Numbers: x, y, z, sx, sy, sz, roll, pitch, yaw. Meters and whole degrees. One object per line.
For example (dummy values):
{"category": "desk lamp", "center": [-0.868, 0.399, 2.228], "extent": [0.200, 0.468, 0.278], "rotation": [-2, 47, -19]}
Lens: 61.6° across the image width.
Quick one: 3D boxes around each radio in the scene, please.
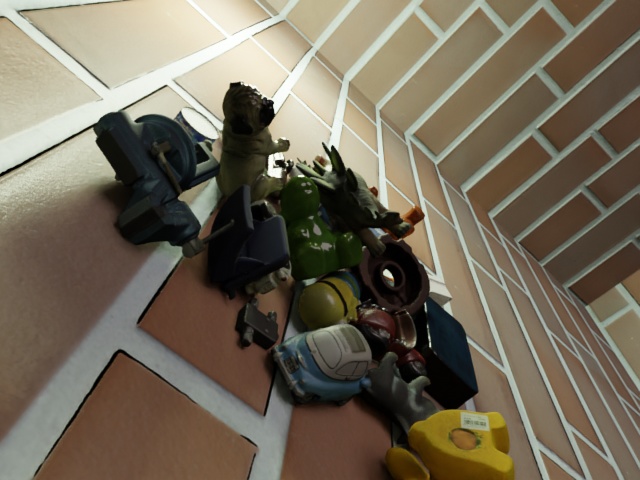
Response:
{"category": "radio", "center": [0.237, 0.218, 1.081], "extent": [0.131, 0.073, 0.230], "rotation": [41, 21, -11]}

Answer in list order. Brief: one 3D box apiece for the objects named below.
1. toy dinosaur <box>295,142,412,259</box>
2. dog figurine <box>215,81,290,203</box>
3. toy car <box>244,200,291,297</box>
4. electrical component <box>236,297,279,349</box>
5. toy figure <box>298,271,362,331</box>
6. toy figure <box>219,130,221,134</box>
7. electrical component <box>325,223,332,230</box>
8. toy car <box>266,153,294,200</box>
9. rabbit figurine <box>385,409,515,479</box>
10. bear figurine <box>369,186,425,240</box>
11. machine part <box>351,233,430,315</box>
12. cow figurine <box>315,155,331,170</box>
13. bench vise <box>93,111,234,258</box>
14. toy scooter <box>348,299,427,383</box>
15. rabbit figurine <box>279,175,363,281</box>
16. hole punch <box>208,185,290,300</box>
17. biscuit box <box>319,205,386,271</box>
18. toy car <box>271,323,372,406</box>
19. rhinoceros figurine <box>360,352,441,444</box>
{"category": "toy dinosaur", "center": [0.044, -0.090, 1.025], "extent": [0.198, 0.105, 0.472], "rotation": [52, -6, -18]}
{"category": "dog figurine", "center": [-0.128, -0.142, 0.859], "extent": [0.121, 0.172, 0.190], "rotation": [8, -8, 7]}
{"category": "toy car", "center": [-0.093, 0.009, 0.844], "extent": [0.056, 0.073, 0.202], "rotation": [55, 12, -41]}
{"category": "electrical component", "center": [-0.085, 0.121, 0.744], "extent": [0.063, 0.021, 0.094], "rotation": [39, 23, -18]}
{"category": "toy figure", "center": [0.018, 0.096, 0.889], "extent": [0.089, 0.082, 0.180], "rotation": [49, 24, -2]}
{"category": "toy figure", "center": [-0.160, -0.197, 1.099], "extent": [0.057, 0.064, 0.155], "rotation": [82, -17, -49]}
{"category": "electrical component", "center": [-0.002, -0.003, 1.063], "extent": [0.119, 0.048, 0.075], "rotation": [34, 24, -25]}
{"category": "toy car", "center": [-0.094, -0.151, 1.152], "extent": [0.089, 0.053, 0.202], "rotation": [33, 27, -21]}
{"category": "rabbit figurine", "center": [0.169, 0.321, 0.706], "extent": [0.162, 0.173, 0.122], "rotation": [-2, 28, 2]}
{"category": "bear figurine", "center": [0.151, -0.084, 1.372], "extent": [0.196, 0.132, 0.120], "rotation": [52, 40, -2]}
{"category": "machine part", "center": [0.137, 0.077, 1.076], "extent": [0.179, 0.056, 0.179], "rotation": [14, 60, -26]}
{"category": "cow figurine", "center": [0.049, -0.108, 1.295], "extent": [0.127, 0.085, 0.195], "rotation": [14, 37, -42]}
{"category": "bench vise", "center": [-0.205, -0.091, 0.772], "extent": [0.223, 0.129, 0.240], "rotation": [48, 26, -3]}
{"category": "toy scooter", "center": [0.120, 0.161, 0.947], "extent": [0.183, 0.075, 0.135], "rotation": [37, 37, -26]}
{"category": "rabbit figurine", "center": [-0.017, -0.024, 0.919], "extent": [0.121, 0.159, 0.170], "rotation": [-15, 90, -21]}
{"category": "hole punch", "center": [-0.116, -0.001, 0.760], "extent": [0.092, 0.116, 0.142], "rotation": [49, 17, -41]}
{"category": "biscuit box", "center": [0.085, -0.019, 1.193], "extent": [0.203, 0.062, 0.059], "rotation": [42, 29, 7]}
{"category": "toy car", "center": [0.015, 0.161, 0.746], "extent": [0.161, 0.103, 0.109], "rotation": [19, 34, -52]}
{"category": "rhinoceros figurine", "center": [0.139, 0.262, 0.830], "extent": [0.190, 0.073, 0.112], "rotation": [43, 21, -8]}
